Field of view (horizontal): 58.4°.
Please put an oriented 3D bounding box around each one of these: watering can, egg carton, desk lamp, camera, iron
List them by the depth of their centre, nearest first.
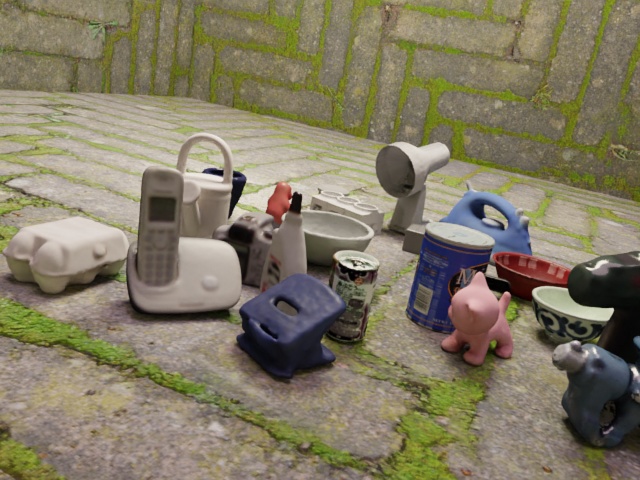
[{"bbox_3d":[-0.338,0.018,0.779,0.107,0.069,0.151,17,18,20],"label":"egg carton"},{"bbox_3d":[-0.083,0.007,0.914,0.143,0.101,0.137,16,18,17],"label":"camera"},{"bbox_3d":[-0.199,-0.082,0.973,0.101,0.194,0.172,4,18,-19],"label":"watering can"},{"bbox_3d":[0.385,-0.032,1.255,0.119,0.141,0.257,0,20,-32],"label":"iron"},{"bbox_3d":[0.218,-0.121,1.317,0.204,0.213,0.117,-6,23,-43],"label":"desk lamp"}]

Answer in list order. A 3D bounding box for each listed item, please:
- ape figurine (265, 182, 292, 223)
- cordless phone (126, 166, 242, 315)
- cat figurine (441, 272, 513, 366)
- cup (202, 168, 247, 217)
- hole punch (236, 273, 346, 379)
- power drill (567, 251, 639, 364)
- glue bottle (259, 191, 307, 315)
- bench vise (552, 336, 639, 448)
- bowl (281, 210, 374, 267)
[{"bbox_3d":[-0.080,-0.077,1.203,0.077,0.092,0.076,24,22,38],"label":"ape figurine"},{"bbox_3d":[-0.170,0.001,0.737,0.148,0.185,0.093,0,20,-30],"label":"cordless phone"},{"bbox_3d":[0.216,0.101,0.765,0.128,0.118,0.067,-5,23,-41],"label":"cat figurine"},{"bbox_3d":[-0.205,-0.091,1.169,0.091,0.095,0.118,15,17,14],"label":"cup"},{"bbox_3d":[-0.035,0.096,0.673,0.101,0.091,0.108,-4,22,-40],"label":"hole punch"},{"bbox_3d":[0.409,0.104,0.715,0.230,0.208,0.075,7,17,-11],"label":"power drill"},{"bbox_3d":[-0.044,0.017,0.781,0.037,0.173,0.077,-3,21,-37],"label":"glue bottle"},{"bbox_3d":[0.367,0.124,0.604,0.208,0.220,0.121,5,18,-19],"label":"bench vise"},{"bbox_3d":[0.009,0.004,1.027,0.167,0.075,0.167,10,17,-3],"label":"bowl"}]
